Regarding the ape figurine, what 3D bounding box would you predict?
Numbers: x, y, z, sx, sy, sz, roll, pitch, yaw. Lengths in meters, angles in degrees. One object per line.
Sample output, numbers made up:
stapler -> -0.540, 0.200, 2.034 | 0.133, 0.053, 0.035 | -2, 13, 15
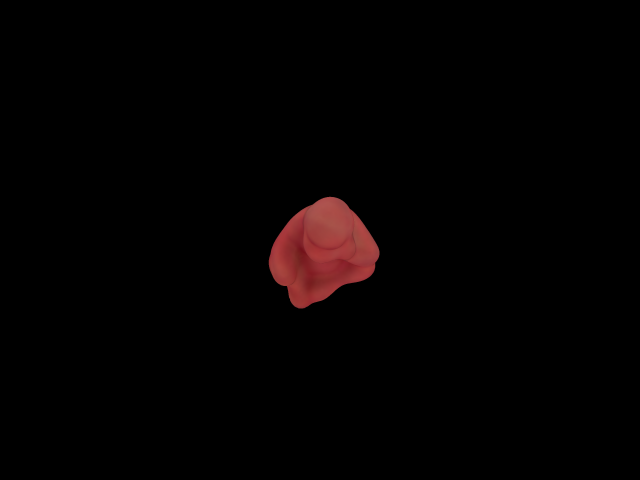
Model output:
ape figurine -> 0.004, 0.001, 0.400 | 0.077, 0.092, 0.076 | 11, 66, 5
